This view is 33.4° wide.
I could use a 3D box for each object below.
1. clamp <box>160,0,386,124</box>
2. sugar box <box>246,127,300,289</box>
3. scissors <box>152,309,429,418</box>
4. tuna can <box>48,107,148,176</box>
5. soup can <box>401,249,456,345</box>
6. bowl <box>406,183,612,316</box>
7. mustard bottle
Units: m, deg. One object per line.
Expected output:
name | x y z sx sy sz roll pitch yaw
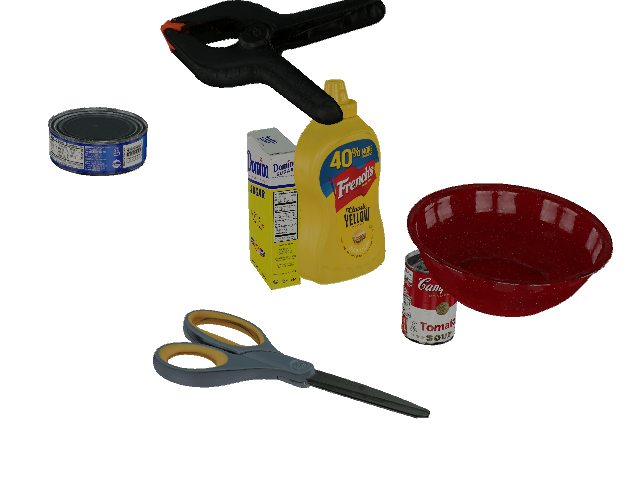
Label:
clamp | -0.036 -0.154 0.816 0.172 0.120 0.039 20 -33 21
sugar box | -0.057 -0.039 1.296 0.048 0.176 0.093 -11 26 -18
scissors | -0.033 0.096 0.734 0.202 0.016 0.096 24 33 36
tuna can | -0.195 -0.087 0.940 0.086 0.034 0.086 5 26 -2
soup can | 0.136 0.070 1.319 0.068 0.102 0.068 1 24 -1
bowl | 0.146 0.014 0.852 0.162 0.055 0.162 2 30 -2
mustard bottle | 0.018 -0.060 1.034 0.096 0.192 0.058 -17 23 -37
